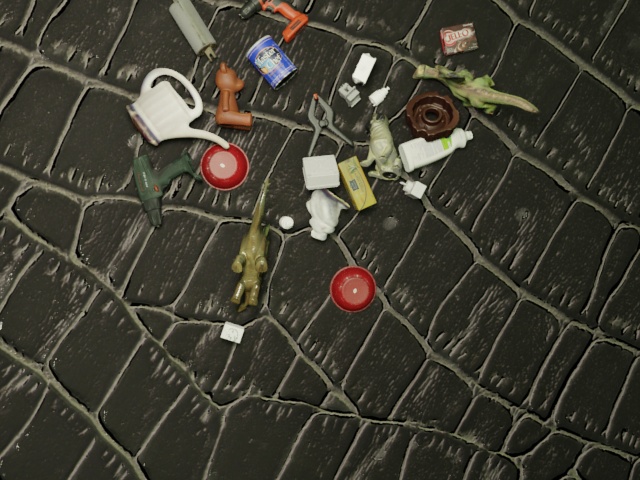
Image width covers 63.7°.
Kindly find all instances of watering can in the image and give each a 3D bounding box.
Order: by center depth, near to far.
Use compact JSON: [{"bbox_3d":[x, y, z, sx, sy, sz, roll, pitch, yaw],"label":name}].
[{"bbox_3d":[-0.462,-0.380,1.632,0.225,0.103,0.348,-36,86,-3],"label":"watering can"}]

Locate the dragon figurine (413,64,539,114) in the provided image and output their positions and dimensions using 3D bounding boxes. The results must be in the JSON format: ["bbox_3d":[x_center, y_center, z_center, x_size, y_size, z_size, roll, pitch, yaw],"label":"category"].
[{"bbox_3d":[0.470,-0.489,1.638,0.243,0.415,0.121,2,112,-43],"label":"dragon figurine"}]

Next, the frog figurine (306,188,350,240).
[{"bbox_3d":[0.005,-0.085,1.686,0.139,0.122,0.159,40,98,27],"label":"frog figurine"}]
